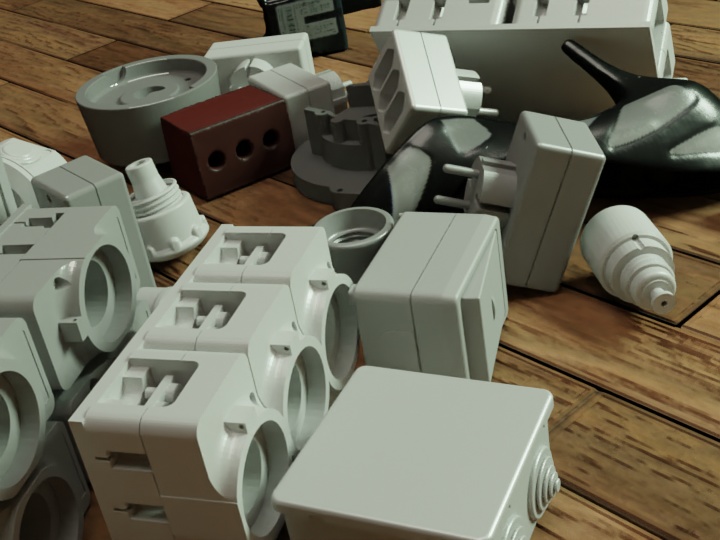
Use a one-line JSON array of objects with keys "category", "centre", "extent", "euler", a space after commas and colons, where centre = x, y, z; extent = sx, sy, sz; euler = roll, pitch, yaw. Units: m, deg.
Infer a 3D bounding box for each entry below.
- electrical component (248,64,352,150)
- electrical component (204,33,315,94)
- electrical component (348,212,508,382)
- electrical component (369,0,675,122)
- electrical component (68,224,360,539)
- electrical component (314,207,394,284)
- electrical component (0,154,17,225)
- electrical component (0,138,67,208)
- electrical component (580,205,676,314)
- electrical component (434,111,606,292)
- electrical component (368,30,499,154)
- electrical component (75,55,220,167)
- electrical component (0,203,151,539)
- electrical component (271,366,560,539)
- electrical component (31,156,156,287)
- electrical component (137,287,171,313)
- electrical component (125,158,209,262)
[{"category": "electrical component", "centre": [-0.034, -0.129, 0.818], "extent": [0.077, 0.047, 0.066], "euler": [-23, 32, -22]}, {"category": "electrical component", "centre": [-0.085, -0.155, 0.877], "extent": [0.083, 0.047, 0.075], "euler": [-4, 31, 10]}, {"category": "electrical component", "centre": [0.043, 0.013, 0.539], "extent": [0.061, 0.061, 0.096], "euler": [3, 33, 22]}, {"category": "electrical component", "centre": [0.116, -0.156, 0.744], "extent": [0.186, 0.105, 0.060], "euler": [5, 64, 24]}, {"category": "electrical component", "centre": [-0.052, 0.054, 0.470], "extent": [0.062, 0.089, 0.150], "euler": [1, 32, 19]}, {"category": "electrical component", "centre": [0.000, 0.000, 0.581], "extent": [0.045, 0.055, 0.045], "euler": [-8, 30, 5]}, {"category": "electrical component", "centre": [-0.239, -0.011, 0.622], "extent": [0.056, 0.108, 0.108], "euler": [-5, 31, 5]}, {"category": "electrical component", "centre": [-0.227, -0.043, 0.702], "extent": [0.080, 0.080, 0.051], "euler": [0, 27, 17]}, {"category": "electrical component", "centre": [0.143, -0.002, 0.556], "extent": [0.040, 0.040, 0.078], "euler": [-12, 30, -2]}, {"category": "electrical component", "centre": [0.078, -0.040, 0.576], "extent": [0.076, 0.083, 0.047], "euler": [10, 29, -9]}, {"category": "electrical component", "centre": [0.053, -0.111, 0.692], "extent": [0.077, 0.047, 0.065], "euler": [2, 58, -22]}, {"category": "electrical component", "centre": [-0.156, -0.116, 0.820], "extent": [0.108, 0.060, 0.108], "euler": [-8, 30, 4]}, {"category": "electrical component", "centre": [-0.150, 0.060, 0.476], "extent": [0.060, 0.105, 0.186], "euler": [-1, 31, 15]}, {"category": "electrical component", "centre": [0.025, 0.088, 0.431], "extent": [0.100, 0.048, 0.099], "euler": [5, 34, 25]}, {"category": "electrical component", "centre": [-0.170, -0.011, 0.624], "extent": [0.076, 0.083, 0.047], "euler": [-30, 35, -30]}, {"category": "electrical component", "centre": [-0.120, 0.026, 0.595], "extent": [0.061, 0.035, 0.035], "euler": [1, 32, 24]}, {"category": "electrical component", "centre": [-0.127, -0.039, 0.676], "extent": [0.048, 0.062, 0.048], "euler": [-18, 23, 8]}]
